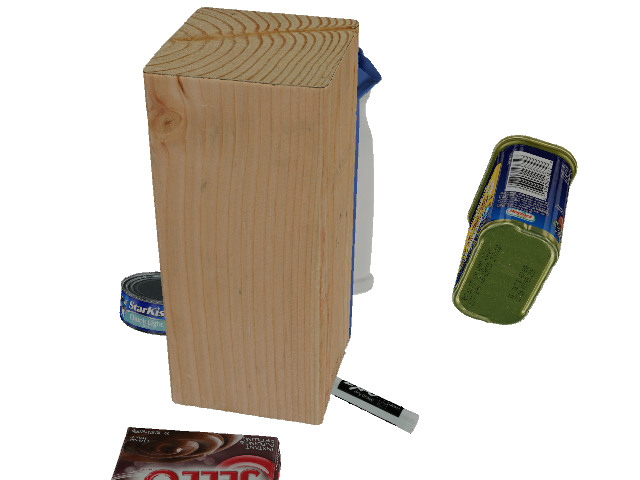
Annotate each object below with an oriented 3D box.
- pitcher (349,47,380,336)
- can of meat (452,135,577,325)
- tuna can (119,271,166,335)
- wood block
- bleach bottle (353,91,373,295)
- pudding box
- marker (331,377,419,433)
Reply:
[{"bbox_3d":[-0.042,-0.033,0.832,0.144,0.243,0.149,-7,16,-22],"label":"pitcher"},{"bbox_3d":[0.129,-0.004,0.714,0.057,0.084,0.102,18,-42,3],"label":"can of meat"},{"bbox_3d":[-0.141,0.058,0.978,0.086,0.034,0.086,7,15,-2],"label":"tuna can"},{"bbox_3d":[-0.033,-0.011,0.582,0.091,0.206,0.090,7,33,11],"label":"wood block"},{"bbox_3d":[0.018,-0.075,1.128,0.103,0.251,0.067,16,16,35],"label":"bleach bottle"},{"bbox_3d":[-0.087,0.174,0.738,0.113,0.039,0.090,2,28,2],"label":"pudding box"},{"bbox_3d":[0.034,0.146,0.998,0.121,0.020,0.020,24,7,15],"label":"marker"}]
